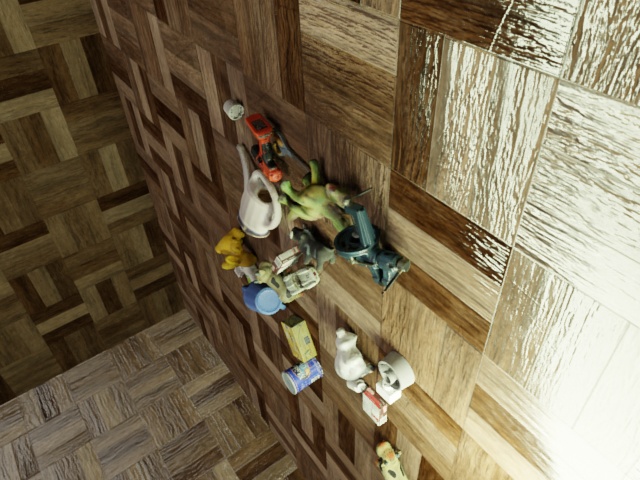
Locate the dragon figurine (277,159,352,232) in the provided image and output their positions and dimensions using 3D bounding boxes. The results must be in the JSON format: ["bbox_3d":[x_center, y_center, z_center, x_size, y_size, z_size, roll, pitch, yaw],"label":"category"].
[{"bbox_3d":[0.004,-0.073,1.445,0.245,0.123,0.403,47,161,13],"label":"dragon figurine"}]

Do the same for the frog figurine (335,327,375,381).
[{"bbox_3d":[0.087,0.372,1.678,0.158,0.123,0.138,56,176,-13],"label":"frog figurine"}]

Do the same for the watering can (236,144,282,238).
[{"bbox_3d":[-0.226,-0.156,1.774,0.354,0.104,0.219,56,138,34],"label":"watering can"}]
